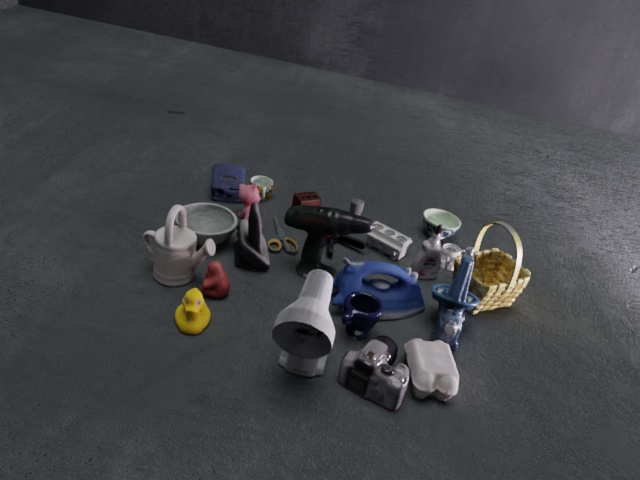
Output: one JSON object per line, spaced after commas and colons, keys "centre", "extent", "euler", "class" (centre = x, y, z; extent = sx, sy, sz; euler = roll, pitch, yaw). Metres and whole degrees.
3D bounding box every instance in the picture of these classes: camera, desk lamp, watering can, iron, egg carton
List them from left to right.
{"centre": [-0.336, 0.007, 1.364], "extent": [0.173, 0.194, 0.100], "euler": [4, 32, -12], "class": "watering can"}
{"centre": [-0.026, 0.180, 1.176], "extent": [0.118, 0.213, 0.203], "euler": [14, 32, 4], "class": "desk lamp"}
{"centre": [0.130, 0.261, 1.207], "extent": [0.143, 0.101, 0.137], "euler": [24, 34, 19], "class": "camera"}
{"centre": [0.156, 0.110, 1.416], "extent": [0.258, 0.141, 0.118], "euler": [4, 32, -12], "class": "iron"}
{"centre": [0.241, 0.279, 1.245], "extent": [0.107, 0.069, 0.150], "euler": [7, 32, -8], "class": "egg carton"}

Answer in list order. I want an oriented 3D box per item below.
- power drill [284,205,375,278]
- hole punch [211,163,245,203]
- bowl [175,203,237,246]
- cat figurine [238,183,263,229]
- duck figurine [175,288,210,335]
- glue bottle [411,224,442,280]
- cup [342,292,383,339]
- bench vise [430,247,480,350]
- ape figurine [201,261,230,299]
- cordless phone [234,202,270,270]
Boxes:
{"centre": [0.014, 0.005, 1.471], "extent": [0.229, 0.208, 0.076], "euler": [19, 32, 11], "class": "power drill"}
{"centre": [-0.283, -0.177, 1.772], "extent": [0.109, 0.091, 0.101], "euler": [4, 32, -12], "class": "hole punch"}
{"centre": [-0.308, -0.031, 1.547], "extent": [0.167, 0.075, 0.167], "euler": [9, 32, -5], "class": "bowl"}
{"centre": [-0.201, -0.108, 1.665], "extent": [0.067, 0.118, 0.127], "euler": [-2, 34, -20], "class": "cat figurine"}
{"centre": [-0.280, 0.145, 1.266], "extent": [0.077, 0.086, 0.104], "euler": [7, 32, -8], "class": "duck figurine"}
{"centre": [0.303, 0.031, 1.561], "extent": [0.078, 0.173, 0.037], "euler": [0, 33, -18], "class": "glue bottle"}
{"centre": [0.085, 0.185, 1.317], "extent": [0.091, 0.095, 0.118], "euler": [31, 37, 29], "class": "cup"}
{"centre": [0.333, 0.139, 1.355], "extent": [0.121, 0.220, 0.207], "euler": [7, 32, -8], "class": "bench vise"}
{"centre": [-0.249, 0.089, 1.360], "extent": [0.076, 0.092, 0.078], "euler": [28, 35, 24], "class": "ape figurine"}
{"centre": [-0.170, -0.030, 1.487], "extent": [0.094, 0.185, 0.147], "euler": [2, 33, -16], "class": "cordless phone"}
